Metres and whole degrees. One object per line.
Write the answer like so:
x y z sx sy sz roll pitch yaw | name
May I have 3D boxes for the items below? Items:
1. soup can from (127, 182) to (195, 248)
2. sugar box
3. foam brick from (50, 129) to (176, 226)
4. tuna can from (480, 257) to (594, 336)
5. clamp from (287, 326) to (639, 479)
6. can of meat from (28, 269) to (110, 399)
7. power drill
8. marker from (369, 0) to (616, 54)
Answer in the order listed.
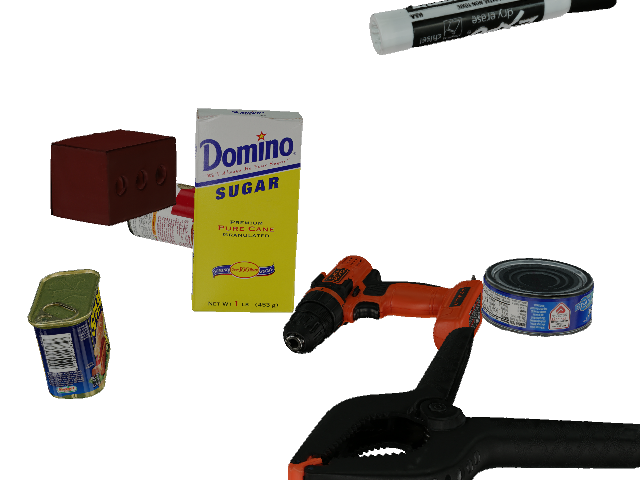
-0.148 -0.027 1.150 0.102 0.068 0.068 13 3 15 | soup can
-0.066 -0.026 0.942 0.093 0.176 0.048 1 16 -7 | sugar box
-0.145 -0.046 0.751 0.051 0.053 0.078 11 19 27 | foam brick
0.169 0.043 0.832 0.086 0.034 0.086 0 19 0 | tuna can
0.065 0.107 0.628 0.209 0.036 0.165 -10 24 -27 | clamp
-0.230 0.087 0.994 0.057 0.084 0.102 -6 25 -2 | can of meat
0.070 0.078 1.148 0.188 0.057 0.184 9 29 22 | power drill
0.083 -0.106 0.493 0.121 0.020 0.020 -13 2 -9 | marker
